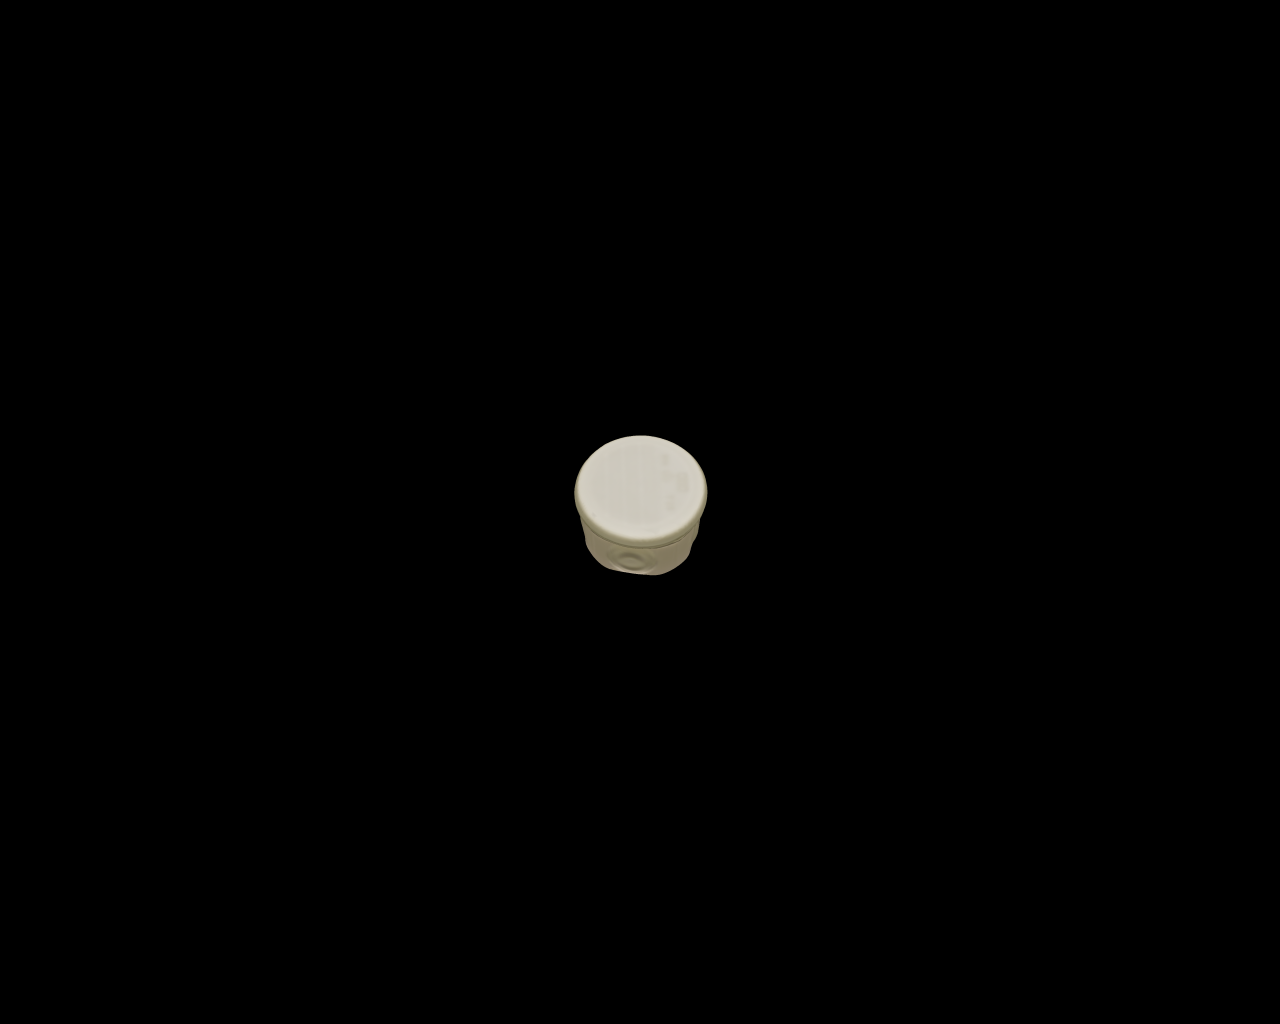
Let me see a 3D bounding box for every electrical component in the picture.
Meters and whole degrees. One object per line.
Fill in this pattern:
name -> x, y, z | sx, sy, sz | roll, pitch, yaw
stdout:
electrical component -> 0.001, -0.003, 0.650 | 0.080, 0.080, 0.050 | 0, -34, 0
